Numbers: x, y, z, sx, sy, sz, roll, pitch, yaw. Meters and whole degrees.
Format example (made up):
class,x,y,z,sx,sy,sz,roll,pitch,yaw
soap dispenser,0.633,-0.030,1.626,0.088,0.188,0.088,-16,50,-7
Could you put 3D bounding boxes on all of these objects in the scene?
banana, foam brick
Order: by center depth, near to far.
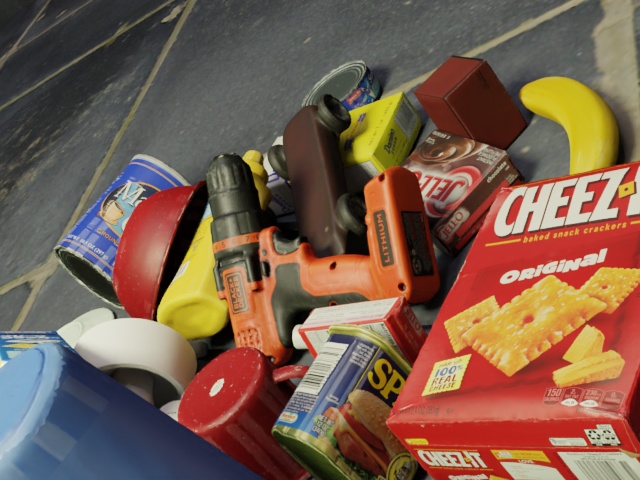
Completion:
class,x,y,z,sx,sy,sz,roll,pitch,yaw
banana,0.198,-0.089,0.844,0.070,0.037,0.197,-28,30,20
foam brick,0.131,-0.113,0.922,0.053,0.078,0.051,-44,26,-11

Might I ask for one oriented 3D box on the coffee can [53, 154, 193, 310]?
class,x,y,z,sx,sy,sz,roll,pitch,yaw
coffee can,-0.206,-0.009,1.167,0.103,0.102,0.140,4,51,54

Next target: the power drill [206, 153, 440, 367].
class,x,y,z,sx,sy,sz,roll,pitch,yaw
power drill,-0.006,0.001,0.853,0.188,0.184,0.057,-16,-6,33

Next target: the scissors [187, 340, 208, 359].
class,x,y,z,sx,sy,sz,roll,pitch,yaw
scissors,-0.189,0.106,1.006,0.202,0.096,0.016,-9,73,42

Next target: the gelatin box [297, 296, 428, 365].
class,x,y,z,sx,sy,sz,roll,pitch,yaw
gelatin box,0.038,0.079,0.755,0.089,0.073,0.030,-13,27,43

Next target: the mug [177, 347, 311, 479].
class,x,y,z,sx,sy,sz,roll,pitch,yaw
mug,-0.040,0.127,0.778,0.117,0.081,0.093,-28,30,23

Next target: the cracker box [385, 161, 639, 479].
class,x,y,z,sx,sy,sz,roll,pitch,yaw
cracker box,0.156,0.047,0.660,0.164,0.072,0.213,-10,39,44

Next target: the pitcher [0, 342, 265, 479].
class,x,y,z,sx,sy,sz,roll,pitch,yaw
pitcher,-0.099,0.165,0.622,0.149,0.242,0.145,-24,32,41

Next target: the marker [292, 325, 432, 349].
class,x,y,z,sx,sy,sz,roll,pitch,yaw
marker,0.037,0.072,0.793,0.121,0.020,0.020,-2,43,25

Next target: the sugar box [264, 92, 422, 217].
class,x,y,z,sx,sy,sz,roll,pitch,yaw
sugar box,0.011,-0.082,1.061,0.177,0.048,0.093,-13,38,40

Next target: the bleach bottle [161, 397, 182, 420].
class,x,y,z,sx,sy,sz,roll,pitch,yaw
bleach bottle,-0.115,0.201,0.786,0.103,0.068,0.250,-12,33,23

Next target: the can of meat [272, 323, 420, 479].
class,x,y,z,sx,sy,sz,roll,pitch,yaw
can of meat,0.027,0.118,0.688,0.058,0.102,0.084,0,50,53

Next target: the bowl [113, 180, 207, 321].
class,x,y,z,sx,sy,sz,roll,pitch,yaw
bowl,-0.155,0.013,1.019,0.162,0.055,0.162,17,-91,-86

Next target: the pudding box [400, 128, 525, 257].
class,x,y,z,sx,sy,sz,roll,pitch,yaw
pudding box,0.104,-0.042,0.891,0.090,0.039,0.114,-46,27,-7

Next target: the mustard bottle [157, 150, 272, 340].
class,x,y,z,sx,sy,sz,roll,pitch,yaw
mustard bottle,-0.088,-0.006,0.982,0.096,0.058,0.191,-40,27,52

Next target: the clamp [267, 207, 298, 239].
class,x,y,z,sx,sy,sz,roll,pitch,yaw
clamp,-0.059,-0.001,1.040,0.120,0.039,0.171,-34,34,0

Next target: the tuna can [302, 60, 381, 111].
class,x,y,z,sx,sy,sz,roll,pitch,yaw
tuna can,0.024,-0.156,1.167,0.086,0.033,0.086,-31,29,19
